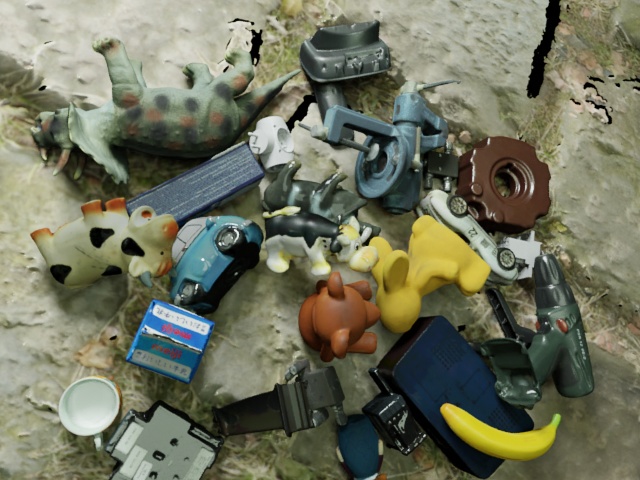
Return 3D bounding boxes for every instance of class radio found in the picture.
[{"bbox_3d":[0.205,0.239,0.827,0.131,0.073,0.229,-41,90,-18],"label":"radio"}]

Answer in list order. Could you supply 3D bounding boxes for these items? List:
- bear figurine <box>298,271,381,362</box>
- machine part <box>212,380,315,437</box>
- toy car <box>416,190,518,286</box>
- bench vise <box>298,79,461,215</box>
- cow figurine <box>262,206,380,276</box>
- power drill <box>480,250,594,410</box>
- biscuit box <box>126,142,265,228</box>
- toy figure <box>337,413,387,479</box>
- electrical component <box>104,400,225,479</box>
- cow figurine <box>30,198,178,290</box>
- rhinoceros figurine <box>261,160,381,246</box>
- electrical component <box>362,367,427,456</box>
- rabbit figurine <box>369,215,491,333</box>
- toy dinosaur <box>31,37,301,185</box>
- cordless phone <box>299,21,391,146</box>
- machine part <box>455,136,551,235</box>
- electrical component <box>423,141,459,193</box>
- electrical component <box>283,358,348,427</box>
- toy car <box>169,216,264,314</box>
[{"bbox_3d":[0.039,0.104,0.743,0.132,0.196,0.120,-3,77,-17],"label":"bear figurine"},{"bbox_3d":[-0.080,0.241,0.746,0.139,0.039,0.084,-9,92,0],"label":"machine part"},{"bbox_3d":[0.243,0.001,0.884,0.056,0.073,0.201,-43,92,-22],"label":"toy car"},{"bbox_3d":[0.095,-0.161,0.842,0.240,0.129,0.223,11,95,-32],"label":"bench vise"},{"bbox_3d":[0.000,-0.003,0.761,0.168,0.068,0.098,2,118,21],"label":"cow figurine"},{"bbox_3d":[0.337,0.149,0.830,0.207,0.086,0.232,-19,91,-44],"label":"power drill"},{"bbox_3d":[-0.184,-0.067,0.788,0.203,0.059,0.063,-31,90,-19],"label":"biscuit box"},{"bbox_3d":[0.066,0.333,0.776,0.058,0.064,0.154,-7,85,-55],"label":"toy figure"},{"bbox_3d":[-0.211,0.282,0.711,0.134,0.058,0.115,35,70,-6],"label":"electrical component"},{"bbox_3d":[-0.269,0.012,0.699,0.195,0.085,0.127,-20,93,21],"label":"cow figurine"},{"bbox_3d":[0.006,-0.048,0.829,0.190,0.073,0.112,21,73,-10],"label":"rhinoceros figurine"},{"bbox_3d":[0.098,0.251,0.793,0.048,0.075,0.119,-35,93,-20],"label":"electrical component"},{"bbox_3d":[0.146,0.060,0.810,0.162,0.122,0.173,40,89,-30],"label":"rabbit figurine"},{"bbox_3d":[-0.204,-0.177,0.782,0.405,0.131,0.192,-5,93,-21],"label":"toy dinosaur"},{"bbox_3d":[0.054,-0.257,0.894,0.147,0.089,0.184,-15,94,-19],"label":"cordless phone"},{"bbox_3d":[0.321,-0.096,0.935,0.179,0.056,0.179,4,77,-16],"label":"machine part"},{"bbox_3d":[0.206,-0.128,0.928,0.063,0.021,0.094,9,77,-13],"label":"electrical component"},{"bbox_3d":[-0.010,0.221,0.775,0.045,0.078,0.102,-13,87,-51],"label":"electrical component"},{"bbox_3d":[-0.161,0.024,0.763,0.103,0.109,0.161,37,83,18],"label":"toy car"}]
